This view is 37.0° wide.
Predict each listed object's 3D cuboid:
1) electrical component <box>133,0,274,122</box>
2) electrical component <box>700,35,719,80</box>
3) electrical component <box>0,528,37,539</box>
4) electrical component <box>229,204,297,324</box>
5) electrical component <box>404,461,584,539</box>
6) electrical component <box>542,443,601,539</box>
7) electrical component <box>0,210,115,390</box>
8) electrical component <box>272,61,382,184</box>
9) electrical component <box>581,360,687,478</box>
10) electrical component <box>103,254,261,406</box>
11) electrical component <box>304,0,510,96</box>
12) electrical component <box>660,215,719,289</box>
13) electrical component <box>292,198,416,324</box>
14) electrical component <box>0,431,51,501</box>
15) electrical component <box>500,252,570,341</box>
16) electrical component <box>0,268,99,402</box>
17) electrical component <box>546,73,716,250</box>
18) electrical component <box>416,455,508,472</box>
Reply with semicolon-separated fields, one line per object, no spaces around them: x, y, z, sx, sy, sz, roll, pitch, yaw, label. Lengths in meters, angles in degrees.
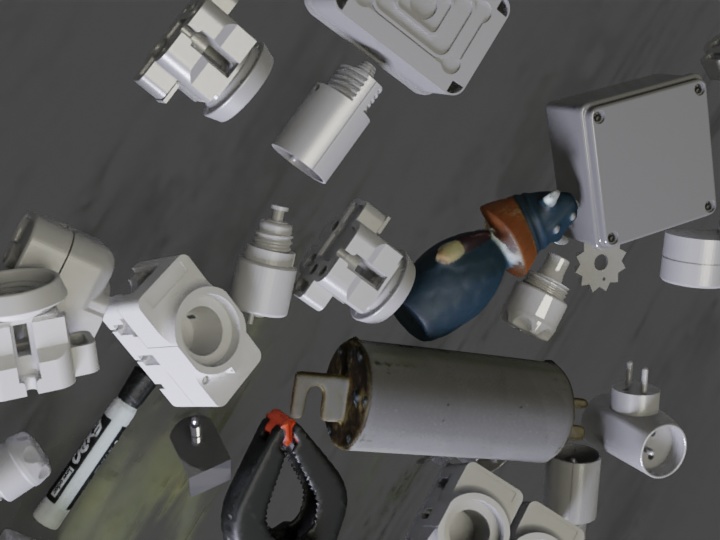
-0.091;-0.128;0.657;0.057;0.058;0.078;39;84;-24;electrical component
0.308;-0.161;0.830;0.078;0.058;0.057;-40;112;-11;electrical component
-0.240;0.205;0.670;0.076;0.047;0.083;31;88;-27;electrical component
-0.061;-0.004;0.708;0.040;0.040;0.078;10;97;-26;electrical component
0.072;0.244;0.770;0.105;0.060;0.186;33;72;-6;electrical component
0.166;0.183;0.851;0.043;0.043;0.081;-4;103;-24;electrical component
-0.190;0.020;0.647;0.059;0.054;0.095;26;90;-27;electrical component
-0.017;-0.102;0.704;0.043;0.043;0.081;38;85;-26;electrical component
0.213;0.111;0.837;0.043;0.077;0.079;-4;103;-23;electrical component
-0.110;0.039;0.677;0.089;0.056;0.050;56;51;-24;electrical component
0.030;-0.173;0.701;0.113;0.057;0.078;32;87;-27;electrical component
0.306;-0.027;0.861;0.138;0.052;0.073;-1;102;-24;electrical component
0.000;0.000;0.727;0.057;0.058;0.078;37;85;-24;electrical component
-0.226;0.129;0.667;0.061;0.035;0.035;-34;113;-12;electrical component
0.135;0.018;0.800;0.043;0.043;0.062;27;89;-27;electrical component
-0.187;0.033;0.588;0.078;0.058;0.057;-11;109;-22;electrical component
0.203;-0.083;0.800;0.109;0.056;0.108;-17;108;-20;electrical component
0.073;0.132;0.873;0.079;0.077;0.043;-26;139;-20;electrical component
